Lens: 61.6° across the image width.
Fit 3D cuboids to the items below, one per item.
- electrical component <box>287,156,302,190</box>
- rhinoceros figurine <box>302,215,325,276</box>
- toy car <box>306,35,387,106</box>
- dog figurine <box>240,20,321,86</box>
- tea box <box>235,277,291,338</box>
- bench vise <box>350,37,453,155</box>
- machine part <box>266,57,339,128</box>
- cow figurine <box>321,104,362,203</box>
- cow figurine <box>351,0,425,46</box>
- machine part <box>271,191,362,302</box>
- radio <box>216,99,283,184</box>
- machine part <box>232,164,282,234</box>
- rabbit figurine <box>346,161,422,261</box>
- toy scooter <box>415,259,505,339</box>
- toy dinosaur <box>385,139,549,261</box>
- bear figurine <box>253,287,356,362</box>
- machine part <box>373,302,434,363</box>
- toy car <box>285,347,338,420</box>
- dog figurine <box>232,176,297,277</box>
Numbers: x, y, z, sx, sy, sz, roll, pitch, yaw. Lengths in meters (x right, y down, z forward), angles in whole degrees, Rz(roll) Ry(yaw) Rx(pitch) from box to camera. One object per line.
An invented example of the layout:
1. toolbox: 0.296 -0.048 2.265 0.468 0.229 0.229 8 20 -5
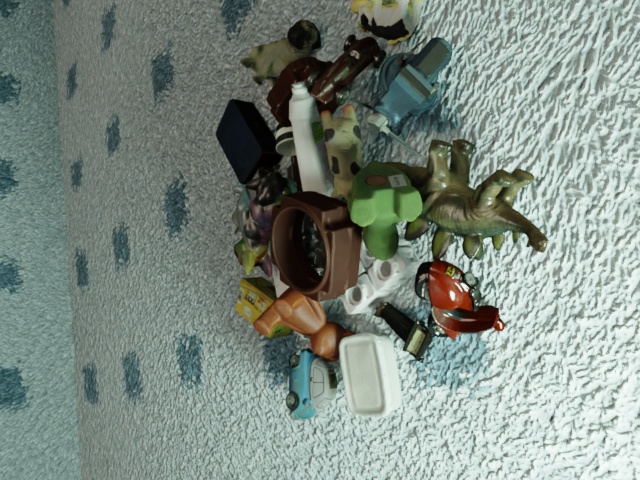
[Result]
1. electrical component: -0.051 -0.152 1.301 0.078 0.045 0.102 137 129 -73
2. rhinoceros figurine: -0.003 -0.004 1.226 0.112 0.073 0.190 -2 86 39
3. toy car: 0.053 -0.346 1.082 0.089 0.202 0.053 36 152 11
4. dog figurine: -0.089 -0.471 1.323 0.190 0.121 0.172 -47 58 20
5. tea box: -0.139 0.169 1.374 0.170 0.068 0.098 30 112 44
6. bench vise: 0.144 -0.260 0.998 0.223 0.129 0.240 -63 11 -15
7. machine part: -0.027 -0.317 1.182 0.179 0.179 0.056 -48 59 37
8. cow figurine: 0.054 -0.157 1.084 0.194 0.086 0.127 80 -178 -50
9. cow figurine: 0.127 -0.443 1.087 0.168 0.068 0.098 23 113 47
10. machine part: -0.015 0.011 1.100 0.201 0.087 0.201 24 118 44
11. radio: -0.196 -0.260 1.445 0.131 0.073 0.230 -55 50 34
12. machine part: -0.163 -0.105 1.400 0.243 0.079 0.079 -55 52 33
13. rabbit figurine: 0.099 -0.045 0.976 0.159 0.121 0.170 -114 15 -50
14. toy scooter: 0.240 0.108 0.910 0.135 0.075 0.183 6 135 32
15. toy dinosaur: 0.216 -0.077 0.951 0.472 0.105 0.198 46 127 52
16. bear figurine: -0.025 0.195 1.156 0.196 0.132 0.120 49 125 0
17. machine part: 0.163 0.172 1.055 0.139 0.039 0.084 37 125 41
18. toy car: -0.011 0.324 1.213 0.103 0.109 0.161 -4 74 26
19. dog figurine: -0.131 -0.026 1.260 0.192 0.108 0.219 -11 78 41
